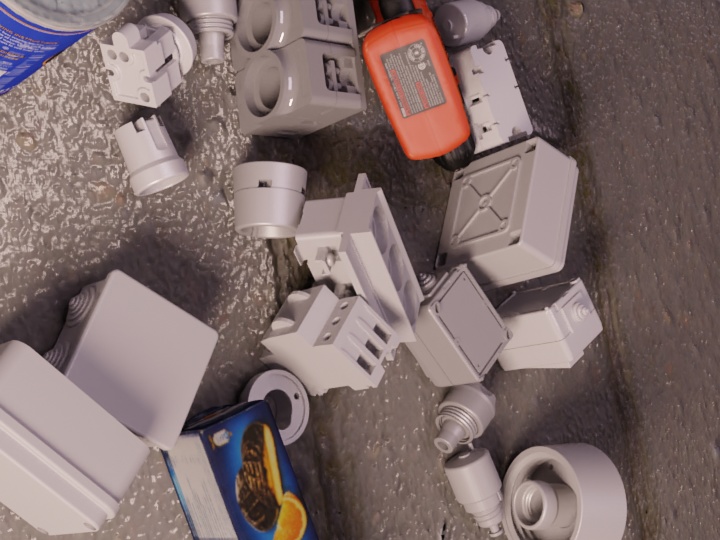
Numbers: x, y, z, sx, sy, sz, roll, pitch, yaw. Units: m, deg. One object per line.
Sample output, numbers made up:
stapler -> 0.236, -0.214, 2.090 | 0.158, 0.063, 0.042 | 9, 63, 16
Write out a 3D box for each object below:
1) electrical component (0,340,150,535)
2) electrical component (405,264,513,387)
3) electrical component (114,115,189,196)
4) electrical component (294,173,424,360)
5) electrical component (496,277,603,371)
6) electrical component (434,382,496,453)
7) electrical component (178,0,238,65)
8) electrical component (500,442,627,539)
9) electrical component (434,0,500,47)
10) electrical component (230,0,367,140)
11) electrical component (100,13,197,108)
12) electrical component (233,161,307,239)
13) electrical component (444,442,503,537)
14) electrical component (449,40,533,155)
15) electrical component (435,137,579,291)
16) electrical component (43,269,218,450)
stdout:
electrical component -> -0.194, 0.102, 0.637 | 0.113, 0.078, 0.057 | 46, 51, -23
electrical component -> 0.069, 0.042, 0.894 | 0.096, 0.061, 0.061 | 55, 51, -17
electrical component -> -0.146, -0.080, 0.749 | 0.040, 0.040, 0.046 | -23, 89, -42
electrical component -> 0.000, 0.000, 0.806 | 0.121, 0.063, 0.078 | 66, 28, -43
electrical component -> 0.168, 0.051, 0.954 | 0.062, 0.096, 0.061 | -36, 104, -41
electrical component -> 0.084, 0.125, 0.900 | 0.043, 0.043, 0.062 | 54, 52, -18
electrical component -> -0.112, -0.185, 0.801 | 0.043, 0.043, 0.062 | -3, 86, -42
electrical component -> 0.165, 0.200, 0.913 | 0.060, 0.108, 0.108 | 9, 74, -33
electrical component -> 0.103, -0.232, 1.004 | 0.078, 0.040, 0.040 | -23, 95, -42
electrical component -> -0.056, -0.185, 0.819 | 0.062, 0.089, 0.150 | -1, 81, -42
electrical component -> -0.147, -0.149, 0.756 | 0.055, 0.048, 0.066 | -55, 149, -43
electrical component -> -0.068, -0.051, 0.801 | 0.055, 0.055, 0.047 | 9, 77, -40
electrical component -> 0.100, 0.186, 0.900 | 0.040, 0.040, 0.078 | -28, 98, -42
electrical component -> 0.108, -0.154, 0.978 | 0.050, 0.056, 0.089 | -23, 94, -43
electrical component -> 0.127, -0.046, 0.935 | 0.056, 0.109, 0.108 | 28, 62, -30
electrical component -> -0.153, 0.061, 0.702 | 0.100, 0.048, 0.099 | 36, 58, -30
